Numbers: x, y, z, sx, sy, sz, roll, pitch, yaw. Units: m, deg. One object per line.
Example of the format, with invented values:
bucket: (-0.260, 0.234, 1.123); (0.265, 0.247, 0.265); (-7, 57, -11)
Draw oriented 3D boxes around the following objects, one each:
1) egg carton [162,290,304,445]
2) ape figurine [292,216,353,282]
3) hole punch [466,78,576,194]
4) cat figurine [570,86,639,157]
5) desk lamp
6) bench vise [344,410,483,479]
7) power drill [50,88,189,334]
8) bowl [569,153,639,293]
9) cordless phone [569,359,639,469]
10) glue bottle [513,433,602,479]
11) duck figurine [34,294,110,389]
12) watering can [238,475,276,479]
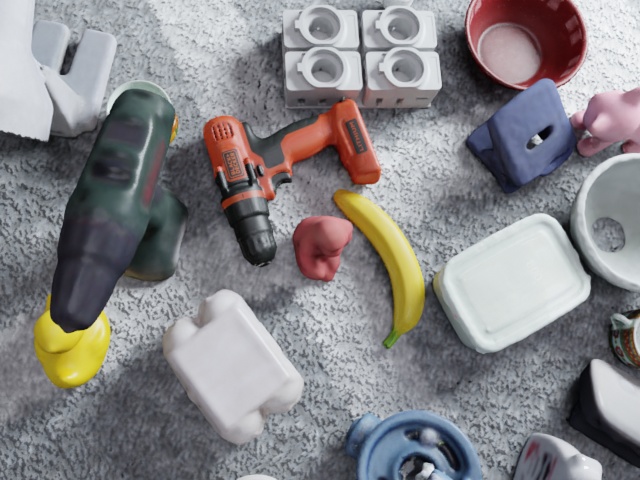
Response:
egg carton: (-0.095, 0.136, 0.614); (0.107, 0.069, 0.150); (-38, 85, -12)
ape figurine: (0.006, 0.002, 0.640); (0.078, 0.092, 0.076); (-34, 84, -11)
hole punch: (0.253, -0.125, 0.693); (0.109, 0.091, 0.101); (-37, 85, -12)
cat figurine: (0.369, -0.149, 0.697); (0.128, 0.117, 0.067); (-6, 79, -7)
desk lamp: (-0.305, -0.177, 0.578); (0.118, 0.213, 0.203); (10, 78, -4)
bench vise: (0.132, 0.236, 0.543); (0.207, 0.219, 0.121); (16, 78, -3)
power drill: (-0.187, -0.019, 0.563); (0.075, 0.208, 0.230); (10, 78, -4)
bowl: (0.370, -0.015, 0.693); (0.167, 0.074, 0.167); (1, 79, -6)
cordless phone: (0.366, 0.191, 0.596); (0.147, 0.185, 0.094); (27, 77, 0)
glue bottle: (0.253, 0.245, 0.579); (0.037, 0.173, 0.078); (22, 77, -1)
duck figurine: (-0.265, 0.101, 0.594); (0.077, 0.086, 0.104); (-2, 79, -7)
watering can: (-0.067, 0.290, 0.523); (0.173, 0.194, 0.101); (-21, 82, -10)
